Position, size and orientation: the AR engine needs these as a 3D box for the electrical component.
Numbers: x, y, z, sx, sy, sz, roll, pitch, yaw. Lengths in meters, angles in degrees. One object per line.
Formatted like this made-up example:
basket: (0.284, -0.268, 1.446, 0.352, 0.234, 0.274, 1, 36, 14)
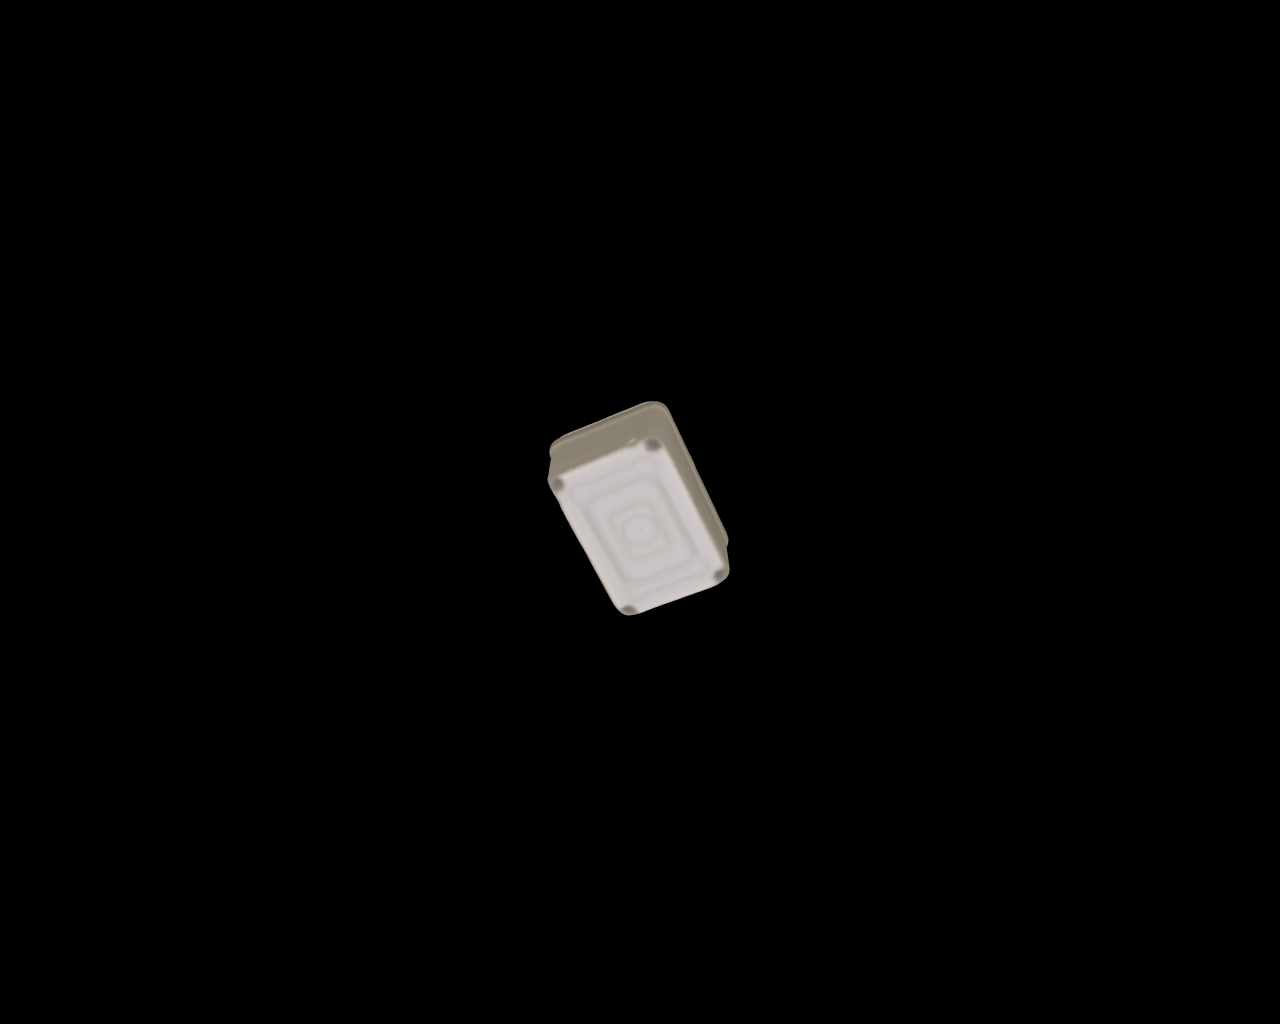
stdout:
electrical component: (0.001, -0.003, 0.650, 0.078, 0.113, 0.057, -21, 28, 12)
